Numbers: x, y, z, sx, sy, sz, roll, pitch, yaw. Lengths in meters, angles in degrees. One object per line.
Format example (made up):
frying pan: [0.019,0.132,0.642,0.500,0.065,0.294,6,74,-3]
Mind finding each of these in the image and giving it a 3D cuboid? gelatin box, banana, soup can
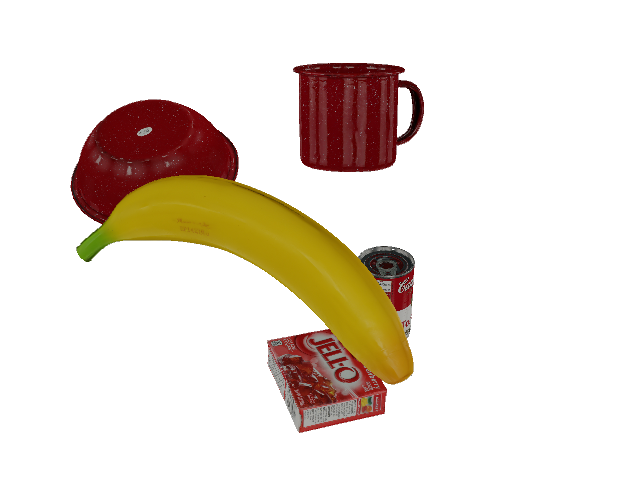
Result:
gelatin box: [0.004,0.109,0.859,0.073,0.030,0.089,-9,36,-16]
banana: [-0.033,0.010,0.568,0.198,0.070,0.037,21,10,17]
soup can: [0.077,0.068,1.284,0.068,0.102,0.068,0,31,0]

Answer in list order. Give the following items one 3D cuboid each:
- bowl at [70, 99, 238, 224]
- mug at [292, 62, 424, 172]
bowl: [-0.160,-0.083,0.999,0.162,0.162,0.055,-4,-45,3]
mug: [0.034,-0.105,0.897,0.117,0.081,0.093,-7,16,-26]
